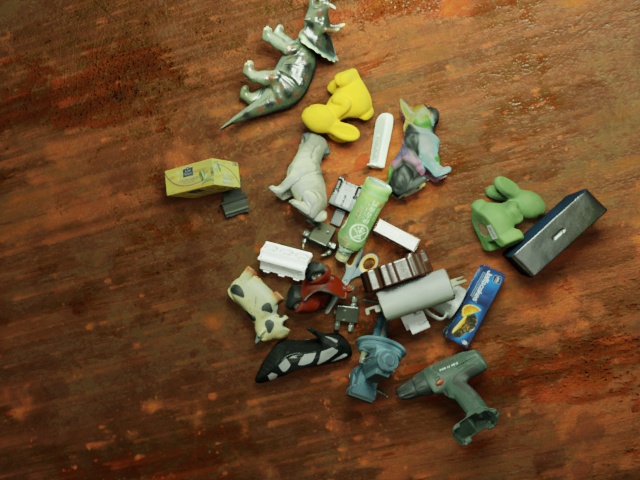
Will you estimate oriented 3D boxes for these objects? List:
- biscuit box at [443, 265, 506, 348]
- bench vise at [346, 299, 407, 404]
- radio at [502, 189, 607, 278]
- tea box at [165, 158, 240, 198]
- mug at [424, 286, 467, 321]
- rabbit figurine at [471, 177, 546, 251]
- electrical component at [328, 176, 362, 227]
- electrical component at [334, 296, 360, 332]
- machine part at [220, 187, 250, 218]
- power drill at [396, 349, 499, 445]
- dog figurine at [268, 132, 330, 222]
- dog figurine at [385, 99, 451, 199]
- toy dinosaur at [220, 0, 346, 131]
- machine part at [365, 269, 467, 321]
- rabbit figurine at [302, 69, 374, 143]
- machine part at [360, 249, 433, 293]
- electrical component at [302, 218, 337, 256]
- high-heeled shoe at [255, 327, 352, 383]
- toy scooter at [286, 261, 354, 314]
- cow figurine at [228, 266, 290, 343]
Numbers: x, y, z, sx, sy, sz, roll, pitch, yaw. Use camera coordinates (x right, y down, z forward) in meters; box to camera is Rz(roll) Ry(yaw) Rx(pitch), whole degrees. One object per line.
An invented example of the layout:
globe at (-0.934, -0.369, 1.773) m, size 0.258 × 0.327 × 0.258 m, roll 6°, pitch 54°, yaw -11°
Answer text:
biscuit box at (0.377, 0.159, 1.313) m, size 0.063 × 0.059 × 0.202 m, roll 28°, pitch 91°, yaw 7°
bench vise at (0.139, 0.265, 1.301) m, size 0.129 × 0.223 × 0.240 m, roll 16°, pitch 60°, yaw 3°
radio at (0.543, -0.013, 1.263) m, size 0.229 × 0.131 × 0.073 m, roll -42°, pitch 84°, yaw 4°
tea box at (-0.297, -0.153, 1.358) m, size 0.170 × 0.098 × 0.068 m, roll -7°, pitch 87°, yaw 33°
mug at (0.285, 0.140, 1.310) m, size 0.107 × 0.080 × 0.109 m, roll 32°, pitch 63°, yaw 12°
rabbit figurine at (0.456, -0.070, 1.302) m, size 0.170 × 0.121 × 0.159 m, roll -26°, pitch 78°, yaw -13°
electrical component at (0.058, -0.094, 1.367) m, size 0.075 × 0.047 × 0.119 m, roll 27°, pitch 90°, yaw 7°
electrical component at (0.067, 0.185, 1.362) m, size 0.063 × 0.021 × 0.094 m, roll 8°, pitch 99°, yaw 1°
machine part at (-0.235, -0.131, 1.409) m, size 0.084 × 0.039 × 0.138 m, roll -15°, pitch 88°, yaw 9°
power drill at (0.306, 0.370, 1.256) m, size 0.232 × 0.207 × 0.085 m, roll -33°, pitch 117°, yaw 6°
dog figurine at (-0.012, -0.159, 1.343) m, size 0.172 × 0.121 × 0.190 m, roll 36°, pitch 89°, yaw 2°
dog figurine at (0.223, -0.232, 1.326) m, size 0.192 × 0.108 × 0.219 m, roll -24°, pitch 81°, yaw 8°
toy dinosaur at (-0.084, -0.419, 1.366) m, size 0.192 × 0.131 × 0.404 m, roll 29°, pitch 98°, yaw 7°
machine part at (0.221, 0.128, 1.248) m, size 0.243 × 0.079 × 0.079 m, roll -20°, pitch 86°, yaw 6°
rabbit figurine at (0.038, -0.318, 1.343) m, size 0.173 × 0.122 × 0.162 m, roll -32°, pitch 107°, yaw -15°
machine part at (0.180, 0.076, 1.284) m, size 0.179 × 0.179 × 0.056 m, roll -20°, pitch 83°, yaw 6°
electrical component at (-0.001, -0.004, 1.375) m, size 0.102 × 0.045 × 0.078 m, roll 19°, pitch 61°, yaw 7°
high-heeled shoe at (-0.041, 0.311, 1.369) m, size 0.145 × 0.086 × 0.248 m, roll 38°, pitch 112°, yaw -23°
toy scooter at (0.003, 0.129, 1.331) m, size 0.135 × 0.075 × 0.183 m, roll 17°, pitch 134°, yaw -20°
cow figurine at (-0.153, 0.175, 1.365) m, size 0.195 × 0.085 × 0.127 m, roll 45°, pitch 88°, yaw 4°
